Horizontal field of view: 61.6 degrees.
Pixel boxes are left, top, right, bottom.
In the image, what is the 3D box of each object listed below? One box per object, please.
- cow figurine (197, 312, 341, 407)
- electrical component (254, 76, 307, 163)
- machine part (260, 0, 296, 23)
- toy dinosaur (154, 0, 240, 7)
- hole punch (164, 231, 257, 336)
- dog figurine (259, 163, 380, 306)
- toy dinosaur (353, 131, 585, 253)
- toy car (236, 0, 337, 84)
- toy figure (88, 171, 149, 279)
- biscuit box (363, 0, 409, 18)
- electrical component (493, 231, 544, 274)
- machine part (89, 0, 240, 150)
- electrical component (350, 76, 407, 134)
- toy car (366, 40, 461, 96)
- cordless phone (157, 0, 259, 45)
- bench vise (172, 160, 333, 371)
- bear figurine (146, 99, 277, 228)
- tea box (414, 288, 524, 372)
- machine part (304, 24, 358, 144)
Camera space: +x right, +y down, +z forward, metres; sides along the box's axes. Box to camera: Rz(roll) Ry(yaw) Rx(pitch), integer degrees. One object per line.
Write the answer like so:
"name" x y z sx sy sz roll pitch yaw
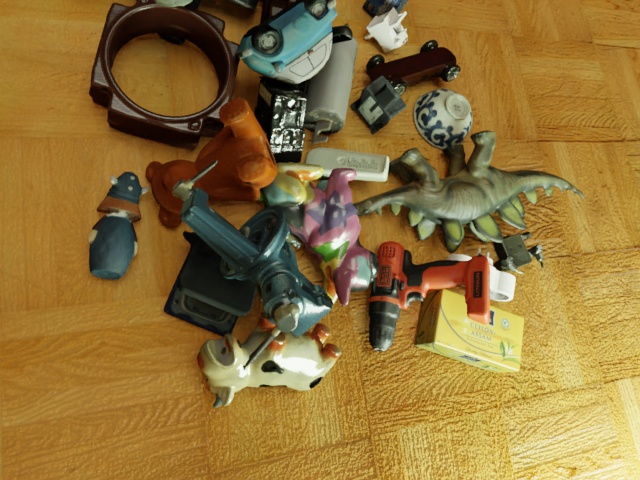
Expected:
"cow figurine" -0.080 0.172 0.758 0.195 0.086 0.127 15 111 -33
"electrical component" -0.066 -0.178 0.844 0.058 0.134 0.115 -1 32 -19
"machine part" -0.061 -0.411 0.893 0.056 0.179 0.179 8 72 -16
"toy dinosaur" -0.235 -0.440 0.796 0.405 0.131 0.192 33 48 10
"hole punch" -0.153 0.067 0.777 0.142 0.092 0.116 24 43 -11
"dog figurine" -0.002 -0.003 0.836 0.191 0.108 0.219 2 77 -22
"toy dinosaur" 0.280 -0.088 0.975 0.471 0.105 0.198 -14 88 -15
"toy car" -0.039 -0.289 0.799 0.162 0.109 0.102 -32 118 -2
"toy figure" -0.286 -0.024 0.755 0.058 0.064 0.154 -5 67 19
"biscuit box" 0.151 -0.480 0.977 0.059 0.202 0.063 43 66 -3
"electrical component" 0.372 0.026 1.006 0.102 0.045 0.078 -10 80 -24
"machine part" -0.231 -0.254 0.816 0.201 0.087 0.201 13 78 -16
"electrical component" 0.109 -0.245 0.940 0.048 0.119 0.075 -41 90 -26
"toy car" 0.176 -0.323 1.025 0.202 0.053 0.089 -25 70 -24
"cordless phone" -0.185 -0.400 0.903 0.146 0.089 0.184 21 80 -16
"bench vise" -0.094 0.017 0.690 0.240 0.129 0.224 43 25 -26
"bear figurine" -0.165 -0.100 0.759 0.196 0.132 0.120 -17 80 4
"tea box" 0.254 0.155 0.910 0.169 0.068 0.098 18 69 -15
"machine part" 0.017 -0.275 0.936 0.079 0.079 0.243 16 71 -17
